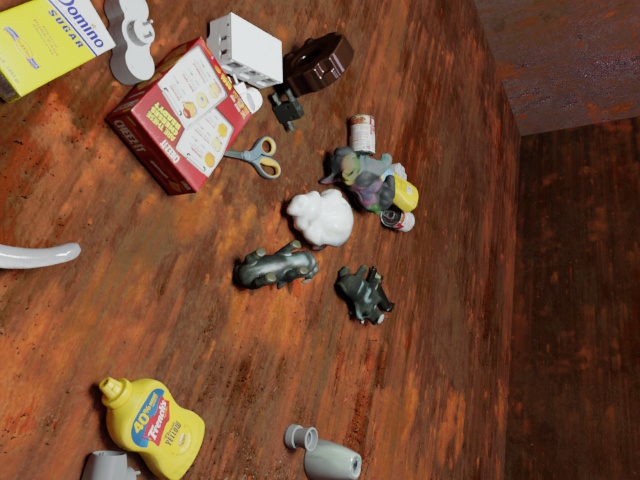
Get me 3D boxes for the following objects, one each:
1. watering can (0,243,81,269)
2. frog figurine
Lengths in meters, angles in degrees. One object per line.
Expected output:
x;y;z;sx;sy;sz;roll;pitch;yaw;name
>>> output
-0.411;0.025;0.478;0.354;0.103;0.221;-48;123;-49;watering can
0.003;-0.057;1.129;0.139;0.123;0.156;-58;147;-17;frog figurine
